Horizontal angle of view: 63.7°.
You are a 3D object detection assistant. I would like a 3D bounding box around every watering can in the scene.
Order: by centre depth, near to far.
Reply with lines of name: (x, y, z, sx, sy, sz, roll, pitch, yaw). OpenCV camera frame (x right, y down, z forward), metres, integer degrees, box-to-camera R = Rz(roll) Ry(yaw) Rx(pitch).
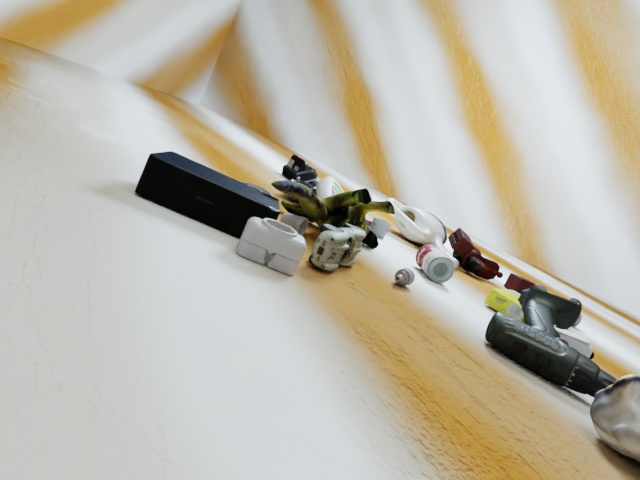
watering can: (0.352, -0.018, 1.690, 0.353, 0.103, 0.223, 49, 20, 30)

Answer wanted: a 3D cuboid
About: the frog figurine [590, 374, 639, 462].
frog figurine: (0.423, 0.258, 0.645, 0.136, 0.121, 0.163, 27, 42, -41)

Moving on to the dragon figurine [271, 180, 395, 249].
dragon figurine: (0.003, -0.058, 1.145, 0.407, 0.123, 0.242, 22, -14, -36)
